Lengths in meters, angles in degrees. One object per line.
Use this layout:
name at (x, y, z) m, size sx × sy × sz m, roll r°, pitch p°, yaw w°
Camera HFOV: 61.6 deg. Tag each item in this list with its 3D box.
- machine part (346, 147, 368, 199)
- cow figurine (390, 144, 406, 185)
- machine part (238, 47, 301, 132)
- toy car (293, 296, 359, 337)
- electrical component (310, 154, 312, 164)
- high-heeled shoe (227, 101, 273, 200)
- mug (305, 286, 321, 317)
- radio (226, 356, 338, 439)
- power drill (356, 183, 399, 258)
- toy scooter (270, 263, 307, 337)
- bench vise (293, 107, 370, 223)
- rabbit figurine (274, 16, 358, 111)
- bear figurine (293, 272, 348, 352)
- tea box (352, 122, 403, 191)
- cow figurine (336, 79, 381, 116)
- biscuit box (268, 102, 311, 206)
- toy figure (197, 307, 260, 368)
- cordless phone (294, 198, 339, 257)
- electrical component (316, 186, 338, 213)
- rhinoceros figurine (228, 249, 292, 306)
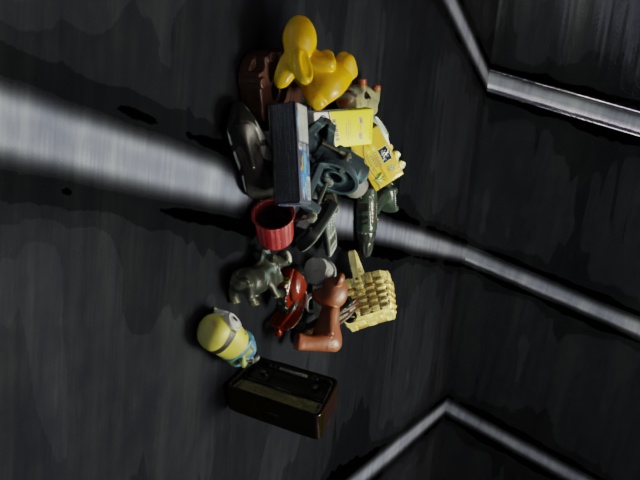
machine part at (0.075, -0.189, 1.472) m, size 0.243 × 0.079 × 0.079 m, roll 53°, pitch 53°, yaw -55°
cow figurine at (0.217, -0.247, 1.744) m, size 0.167 × 0.068 × 0.098 m, roll 41°, pitch 68°, yaw -58°
machine part at (-0.099, -0.310, 1.112) m, size 0.179 × 0.056 × 0.179 m, roll -35°, pitch 131°, yaw -56°
toy car at (0.021, 0.222, 1.440) m, size 0.202 × 0.053 × 0.089 m, roll -27°, pitch 134°, yaw -11°
electrical component at (-0.035, -0.162, 1.300) m, size 0.119 × 0.048 × 0.074 m, roll -65°, pitch 150°, yaw -23°
high-heeled shoe at (-0.133, -0.176, 1.114) m, size 0.248 × 0.086 × 0.145 m, roll 67°, pitch 6°, yaw -74°
mug at (0.009, 0.173, 1.476) m, size 0.109 × 0.081 × 0.107 m, roll -20°, pitch 126°, yaw -35°
radio at (-0.079, 0.343, 1.193) m, size 0.131 × 0.230 × 0.073 m, roll -43°, pitch 140°, yaw -55°
power drill at (0.176, -0.084, 1.717) m, size 0.207 × 0.086 × 0.231 m, roll -34°, pitch 127°, yaw -45°
toy scooter at (-0.079, 0.152, 1.289) m, size 0.183 × 0.075 × 0.135 m, roll 88°, pitch 24°, yaw -44°
bench vise at (-0.001, -0.153, 1.205) m, size 0.223 × 0.129 × 0.240 m, roll 34°, pitch 62°, yaw -25°
rabbit figurine at (-0.028, -0.357, 1.084) m, size 0.162 × 0.122 × 0.173 m, roll -52°, pitch 130°, yaw -33°
bear figurine at (0.004, 0.179, 1.341) m, size 0.120 × 0.132 × 0.195 m, roll 128°, pitch -36°, yaw -80°
tea box at (0.151, -0.236, 1.513) m, size 0.169 × 0.098 × 0.068 m, roll 55°, pitch 4°, yaw -26°
cow figurine at (0.099, -0.367, 1.454) m, size 0.195 × 0.086 × 0.127 m, roll -15°, pitch 106°, yaw -62°
biscuit box at (-0.059, -0.168, 1.074) m, size 0.059 × 0.063 × 0.202 m, roll -7°, pitch 95°, yaw -67°
toy figure at (-0.185, 0.211, 1.105) m, size 0.089 × 0.082 × 0.180 m, roll -64°, pitch 152°, yaw -30°
cordless phone at (-0.003, -0.004, 1.384) m, size 0.146 × 0.089 × 0.184 m, roll -59°, pitch 151°, yaw -36°
electrical component at (0.020, -0.117, 1.429) m, size 0.102 × 0.045 × 0.078 m, roll 72°, pitch 8°, yaw -48°
rhinoceros figurine at (-0.131, 0.076, 1.180) m, size 0.190 × 0.073 × 0.112 m, roll -27°, pitch 112°, yaw -56°
